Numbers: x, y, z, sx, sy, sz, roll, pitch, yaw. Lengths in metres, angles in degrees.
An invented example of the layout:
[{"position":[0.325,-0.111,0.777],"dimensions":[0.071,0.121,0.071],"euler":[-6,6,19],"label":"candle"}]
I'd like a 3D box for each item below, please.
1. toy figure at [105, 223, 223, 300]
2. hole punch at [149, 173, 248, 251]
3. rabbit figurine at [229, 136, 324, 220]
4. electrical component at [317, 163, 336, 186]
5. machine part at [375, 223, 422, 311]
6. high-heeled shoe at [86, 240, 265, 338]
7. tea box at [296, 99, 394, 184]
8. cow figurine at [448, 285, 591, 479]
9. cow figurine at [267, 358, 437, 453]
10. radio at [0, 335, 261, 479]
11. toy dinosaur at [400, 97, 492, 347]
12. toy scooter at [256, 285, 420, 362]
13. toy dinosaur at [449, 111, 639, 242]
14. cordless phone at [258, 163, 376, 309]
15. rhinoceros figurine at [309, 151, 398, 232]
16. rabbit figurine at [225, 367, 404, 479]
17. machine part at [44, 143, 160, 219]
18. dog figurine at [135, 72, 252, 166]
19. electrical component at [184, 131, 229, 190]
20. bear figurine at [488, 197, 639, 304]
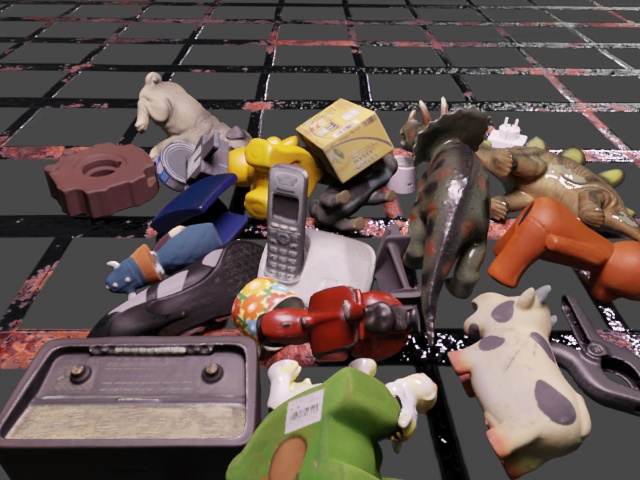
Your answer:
[{"position":[-0.204,0.028,0.706],"dimensions":[0.154,0.057,0.064],"euler":[-24,77,-8],"label":"toy figure"},{"position":[-0.180,-0.044,0.793],"dimensions":[0.116,0.092,0.142],"euler":[10,40,18],"label":"hole punch"},{"position":[-0.090,-0.121,0.882],"dimensions":[0.173,0.121,0.162],"euler":[11,31,39],"label":"rabbit figurine"},{"position":[0.024,-0.127,0.951],"dimensions":[0.102,0.045,0.078],"euler":[10,65,17],"label":"electrical component"},{"position":[0.093,0.042,0.687],"dimensions":[0.039,0.084,0.139],"euler":[18,34,-17],"label":"machine part"},{"position":[-0.168,0.072,0.671],"dimensions":[0.145,0.086,0.249],"euler":[-19,8,26],"label":"high-heeled shoe"},{"position":[0.034,-0.159,0.842],"dimensions":[0.098,0.068,0.170],"euler":[-33,25,0],"label":"tea box"},{"position":[0.202,0.124,0.543],"dimensions":[0.127,0.085,0.195],"euler":[-23,34,8],"label":"cow figurine"},{"position":[0.032,0.169,0.515],"dimensions":[0.167,0.068,0.098],"euler":[-1,41,3],"label":"cow figurine"},{"position":[-0.170,0.160,0.517],"dimensions":[0.230,0.073,0.131],"euler":[1,36,-1],"label":"radio"},{"position":[0.178,-0.059,0.732],"dimensions":[0.131,0.191,0.405],"euler":[3,34,6],"label":"toy dinosaur"},{"position":[0.036,0.084,0.552],"dimensions":[0.184,0.135,0.075],"euler":[5,69,-28],"label":"toy scooter"},{"position":[0.353,-0.100,0.873],"dimensions":[0.198,0.105,0.472],"euler":[-20,49,-38],"label":"toy dinosaur"},{"position":[-0.001,-0.002,0.653],"dimensions":[0.147,0.184,0.089],"euler":[14,33,17],"label":"cordless phone"},{"position":[0.062,-0.088,0.851],"dimensions":[0.112,0.073,0.190],"euler":[2,43,52],"label":"rhinoceros figurine"},{"position":[0.021,0.208,0.408],"dimensions":[0.159,0.170,0.121],"euler":[-36,27,21],"label":"rabbit figurine"},{"position":[-0.362,-0.105,0.898],"dimensions":[0.179,0.056,0.179],"euler":[2,36,-1],"label":"machine part"},{"position":[-0.213,-0.212,0.961],"dimensions":[0.191,0.172,0.121],"euler":[2,46,14],"label":"dog figurine"},{"position":[-0.171,-0.126,0.846],"dimensions":[0.047,0.119,0.075],"euler":[14,57,-33],"label":"electrical component"},{"position":[0.338,0.032,0.695],"dimensions":[0.196,0.132,0.120],"euler":[33,30,5],"label":"bear figurine"}]
